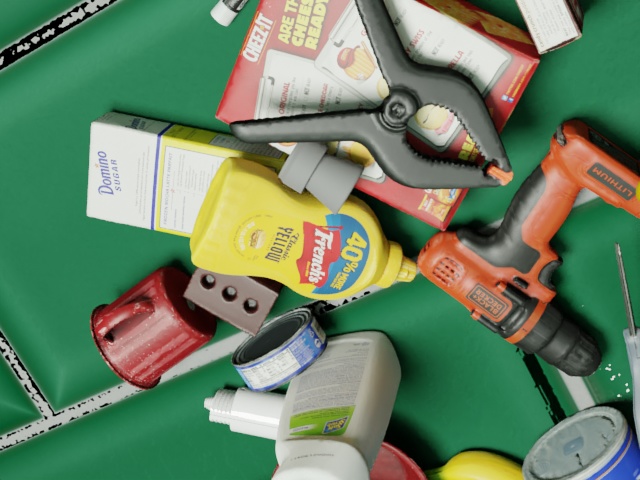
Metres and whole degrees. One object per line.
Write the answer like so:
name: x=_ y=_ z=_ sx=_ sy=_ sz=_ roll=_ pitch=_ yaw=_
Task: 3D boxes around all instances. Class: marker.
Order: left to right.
marker: x=-0.047 y=-0.226 z=0.874 sx=0.020 sy=0.020 sz=0.121 roll=41 pitch=114 yaw=-5

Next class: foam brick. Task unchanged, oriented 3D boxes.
foam brick: x=-0.075 y=0.040 z=0.967 sx=0.078 sy=0.051 sz=0.053 roll=29 pitch=114 yaw=1

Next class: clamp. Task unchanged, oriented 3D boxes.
clamp: x=0.057 y=-0.110 z=0.797 sx=0.210 sy=0.036 sz=0.165 roll=25 pitch=104 yaw=-4

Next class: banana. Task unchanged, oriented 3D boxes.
banana: x=0.196 y=0.252 z=1.000 sx=0.198 sy=0.037 sz=0.070 roll=34 pitch=135 yaw=0

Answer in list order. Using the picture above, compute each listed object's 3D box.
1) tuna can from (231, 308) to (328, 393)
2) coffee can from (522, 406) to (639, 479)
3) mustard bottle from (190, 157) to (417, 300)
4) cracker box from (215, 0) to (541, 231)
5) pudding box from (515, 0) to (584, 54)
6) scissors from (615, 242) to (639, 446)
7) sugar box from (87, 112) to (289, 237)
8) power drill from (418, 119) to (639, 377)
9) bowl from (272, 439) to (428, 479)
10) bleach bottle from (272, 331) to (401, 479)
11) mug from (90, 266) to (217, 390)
tuna can: x=-0.036 y=0.099 z=0.963 sx=0.086 sy=0.086 sz=0.033 roll=-28 pitch=104 yaw=21
coffee can: x=0.260 y=0.233 z=0.939 sx=0.103 sy=0.102 sz=0.140 roll=-33 pitch=101 yaw=22
mustard bottle: x=-0.006 y=0.001 z=0.898 sx=0.191 sy=0.058 sz=0.096 roll=17 pitch=114 yaw=-19
cracker box: x=0.046 y=-0.130 z=0.859 sx=0.213 sy=0.072 sz=0.164 roll=27 pitch=119 yaw=2
pudding box: x=0.160 y=-0.203 z=0.797 sx=0.039 sy=0.090 sz=0.113 roll=-25 pitch=103 yaw=21
scissors: x=0.257 y=0.101 z=0.867 sx=0.016 sy=0.096 sz=0.201 roll=-7 pitch=138 yaw=20
sugar box: x=-0.115 y=-0.051 z=0.945 sx=0.176 sy=0.048 sz=0.093 roll=14 pitch=115 yaw=10
power drill: x=0.202 y=0.010 z=0.889 sx=0.184 sy=0.057 sz=0.188 roll=35 pitch=113 yaw=-6
bowl: x=0.035 y=0.240 z=1.019 sx=0.162 sy=0.055 sz=0.162 roll=5 pitch=112 yaw=11
bleach bottle: x=0.003 y=0.161 z=0.888 sx=0.103 sy=0.250 sz=0.068 roll=-16 pitch=107 yaw=18
mug: x=-0.155 y=0.075 z=0.970 sx=0.082 sy=0.117 sz=0.093 roll=-36 pitch=66 yaw=17
